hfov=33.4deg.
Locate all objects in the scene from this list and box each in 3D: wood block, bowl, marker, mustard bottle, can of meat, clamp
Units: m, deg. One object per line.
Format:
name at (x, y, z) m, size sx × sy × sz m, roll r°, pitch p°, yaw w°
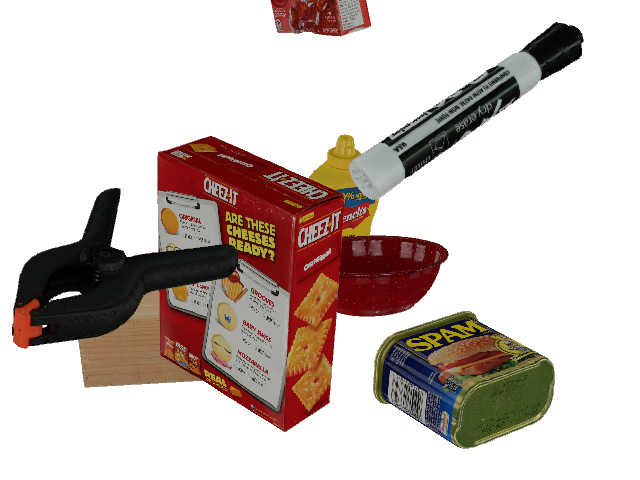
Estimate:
wood block at (-0.158, 0.098, 1.183) m, size 0.206 × 0.091 × 0.090 m, roll -2°, pitch 25°, yaw -4°
bowl at (0.051, 0.039, 1.095) m, size 0.162 × 0.055 × 0.162 m, roll -3°, pitch 13°, yaw 0°
marker at (0.064, -0.057, 0.447) m, size 0.121 × 0.020 × 0.020 m, roll -35°, pitch 12°, yaw -17°
mustard bottle at (0.024, -0.038, 1.308) m, size 0.096 × 0.192 × 0.058 m, roll -6°, pitch 30°, yaw -19°
can of meat at (0.103, 0.098, 0.756) m, size 0.101 × 0.057 × 0.084 m, roll -13°, pitch 27°, yaw -35°
clamp at (-0.152, 0.016, 0.727) m, size 0.120 × 0.039 × 0.171 m, roll 26°, pitch 32°, yaw 29°

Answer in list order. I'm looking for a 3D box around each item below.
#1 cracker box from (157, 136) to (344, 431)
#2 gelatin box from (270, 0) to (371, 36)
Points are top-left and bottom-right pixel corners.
cracker box at (-0.064, 0.035, 0.934) m, size 0.164 × 0.214 × 0.071 m, roll 25°, pitch 35°, yaw 34°
gelatin box at (-0.007, -0.183, 0.750) m, size 0.030 × 0.073 × 0.089 m, roll -24°, pitch 23°, yaw -27°
